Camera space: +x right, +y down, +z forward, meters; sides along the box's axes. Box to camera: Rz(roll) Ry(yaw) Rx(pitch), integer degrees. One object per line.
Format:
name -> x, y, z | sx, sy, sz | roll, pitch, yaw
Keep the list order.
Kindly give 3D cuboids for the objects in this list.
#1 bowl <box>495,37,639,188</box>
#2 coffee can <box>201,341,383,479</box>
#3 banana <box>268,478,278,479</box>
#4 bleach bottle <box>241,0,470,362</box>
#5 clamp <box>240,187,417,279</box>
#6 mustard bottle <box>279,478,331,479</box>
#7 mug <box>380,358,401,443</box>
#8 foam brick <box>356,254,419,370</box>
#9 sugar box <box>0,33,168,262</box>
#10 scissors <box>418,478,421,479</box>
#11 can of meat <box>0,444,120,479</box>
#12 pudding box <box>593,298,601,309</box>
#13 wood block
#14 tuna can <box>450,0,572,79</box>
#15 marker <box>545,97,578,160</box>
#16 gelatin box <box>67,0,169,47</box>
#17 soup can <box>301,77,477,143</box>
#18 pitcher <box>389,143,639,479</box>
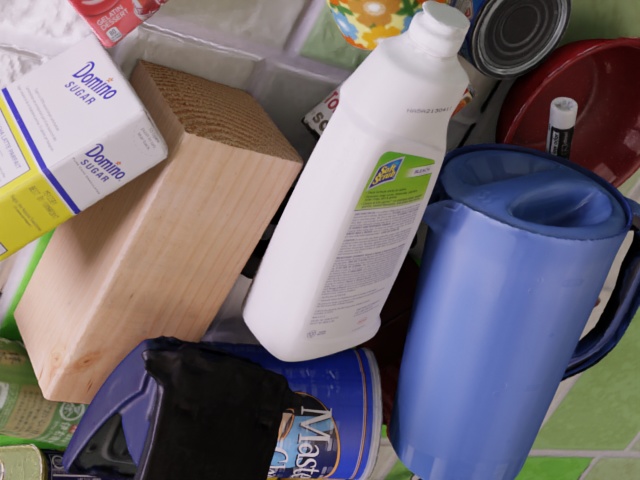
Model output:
bowl -> 0.193, -0.096, 0.827 | 0.162, 0.055, 0.162 | -18, 134, -19
coffee can -> -0.032, 0.131, 0.816 | 0.140, 0.103, 0.103 | 4, 127, -11
banana -> -0.048, 0.168, 0.917 | 0.069, 0.037, 0.198 | 9, 121, -38
bleach bottle -> 0.033, -0.034, 0.665 | 0.102, 0.068, 0.251 | -14, 141, -41
clamp -> -0.005, 0.001, 0.796 | 0.120, 0.039, 0.171 | -44, 137, 6
mustard bottle -> -0.008, 0.225, 0.970 | 0.192, 0.058, 0.096 | -56, 157, 19
mug -> 0.068, 0.125, 0.921 | 0.117, 0.082, 0.093 | -23, 136, -15
foam brick -> 0.059, 0.061, 0.882 | 0.078, 0.051, 0.053 | -31, 138, -6
sugar box -> -0.180, -0.038, 0.608 | 0.176, 0.093, 0.048 | -31, 138, -6
scissors -> 0.056, 0.262, 1.040 | 0.201, 0.016, 0.096 | -34, 157, -21
can of meat -> -0.198, 0.183, 0.792 | 0.102, 0.057, 0.083 | -13, 161, 43
pudding box -> 0.174, 0.019, 0.891 | 0.039, 0.090, 0.113 | -47, 136, 9
wood block -> -0.109, 0.002, 0.692 | 0.090, 0.091, 0.206 | 12, 119, -39
tuna can -> 0.133, -0.157, 0.750 | 0.086, 0.034, 0.086 | -18, 134, -19
marker -> 0.176, -0.052, 0.798 | 0.020, 0.020, 0.121 | -20, 135, -17
gelatin box -> -0.107, -0.162, 0.593 | 0.089, 0.030, 0.073 | -37, 137, 0
soup can -> 0.046, -0.090, 0.727 | 0.102, 0.069, 0.068 | -41, 137, 5
pitcher -> 0.135, 0.063, 0.774 | 0.144, 0.149, 0.243 | -32, 141, -49
